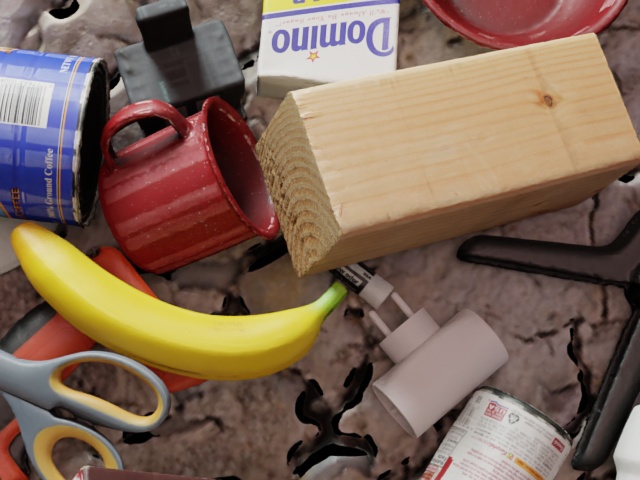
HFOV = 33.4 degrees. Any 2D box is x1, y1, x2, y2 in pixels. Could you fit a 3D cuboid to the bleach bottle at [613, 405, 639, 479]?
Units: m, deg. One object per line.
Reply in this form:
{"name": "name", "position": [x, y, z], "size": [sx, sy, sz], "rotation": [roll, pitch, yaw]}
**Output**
{"name": "bleach bottle", "position": [0.223, 0.199, 0.632], "size": [0.102, 0.068, 0.251], "rotation": [4, 81, -2]}

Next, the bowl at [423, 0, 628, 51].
{"name": "bowl", "position": [0.131, -0.192, 0.728], "size": [0.162, 0.055, 0.162], "rotation": [1, 78, -4]}

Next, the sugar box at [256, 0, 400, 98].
{"name": "sugar box", "position": [0.009, -0.182, 0.723], "size": [0.093, 0.048, 0.176], "rotation": [4, 76, -3]}

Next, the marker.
{"name": "marker", "position": [-0.005, 0.001, 0.695], "size": [0.121, 0.020, 0.020], "rotation": [38, 78, 4]}

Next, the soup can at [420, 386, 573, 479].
{"name": "soup can", "position": [0.099, 0.148, 0.644], "size": [0.068, 0.068, 0.102], "rotation": [33, 77, 4]}

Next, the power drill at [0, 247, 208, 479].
{"name": "power drill", "position": [-0.160, 0.108, 0.642], "size": [0.187, 0.057, 0.184], "rotation": [-37, 86, -11]}

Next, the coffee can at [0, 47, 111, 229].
{"name": "coffee can", "position": [-0.203, -0.065, 0.632], "size": [0.140, 0.103, 0.103], "rotation": [7, 77, -3]}

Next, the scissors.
{"name": "scissors", "position": [-0.184, 0.090, 0.604], "size": [0.202, 0.016, 0.096], "rotation": [10, 95, 6]}

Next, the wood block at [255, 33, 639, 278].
{"name": "wood block", "position": [0.078, -0.053, 0.652], "size": [0.205, 0.090, 0.091], "rotation": [-14, 77, -21]}

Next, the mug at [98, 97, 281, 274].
{"name": "mug", "position": [-0.086, -0.036, 0.645], "size": [0.082, 0.117, 0.093], "rotation": [-22, 44, 17]}

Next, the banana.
{"name": "banana", "position": [-0.086, 0.042, 0.615], "size": [0.197, 0.037, 0.069], "rotation": [12, 66, -4]}

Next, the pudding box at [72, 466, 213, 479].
{"name": "pudding box", "position": [-0.080, 0.173, 0.569], "size": [0.113, 0.039, 0.090], "rotation": [15, 52, -32]}

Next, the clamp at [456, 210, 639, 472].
{"name": "clamp", "position": [0.212, 0.042, 0.691], "size": [0.210, 0.036, 0.164], "rotation": [-21, 84, -7]}
